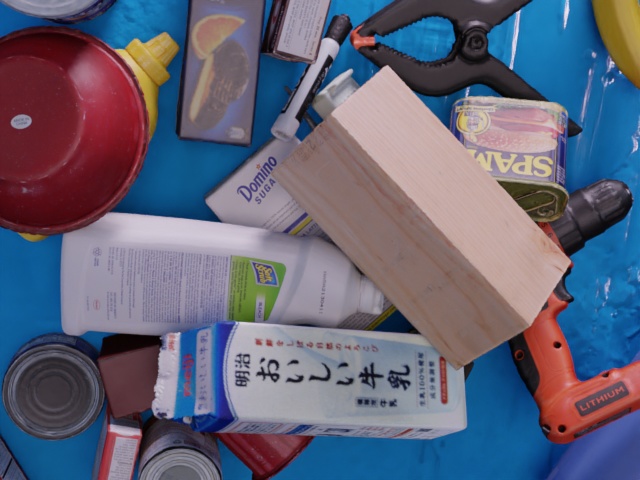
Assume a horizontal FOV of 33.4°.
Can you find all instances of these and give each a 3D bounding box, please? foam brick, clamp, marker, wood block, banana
[{"bbox_3d":[-0.149,0.106,0.874,0.053,0.078,0.051,-14,100,-5],"label":"foam brick"},{"bbox_3d":[0.131,-0.157,0.887,0.210,0.036,0.164,-7,107,-3],"label":"clamp"},{"bbox_3d":[-0.005,-0.133,0.861,0.020,0.020,0.121,31,71,-12],"label":"marker"},{"bbox_3d":[0.076,-0.016,0.807,0.206,0.090,0.090,47,136,-2],"label":"wood block"},{"bbox_3d":[0.255,-0.223,0.882,0.037,0.070,0.198,-18,116,-47],"label":"banana"}]

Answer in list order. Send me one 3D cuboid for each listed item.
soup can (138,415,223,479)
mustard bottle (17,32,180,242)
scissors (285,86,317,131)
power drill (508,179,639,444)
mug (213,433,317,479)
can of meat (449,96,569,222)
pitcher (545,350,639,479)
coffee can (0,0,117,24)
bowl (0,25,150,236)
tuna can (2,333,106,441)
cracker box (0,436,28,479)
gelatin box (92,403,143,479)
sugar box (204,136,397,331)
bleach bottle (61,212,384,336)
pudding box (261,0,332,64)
[{"bbox_3d":[-0.116,0.184,0.879,0.068,0.102,0.068,-1,100,-8],"label":"soup can"},{"bbox_3d":[-0.187,-0.094,0.843,0.191,0.058,0.096,-42,91,1],"label":"mustard bottle"},{"bbox_3d":[0.041,-0.042,0.886,0.016,0.096,0.202,-35,75,29],"label":"scissors"},{"bbox_3d":[0.208,0.059,0.881,0.184,0.057,0.188,-29,67,8],"label":"power drill"},{"bbox_3d":[-0.043,0.132,0.893,0.081,0.093,0.117,46,66,-7],"label":"mug"},{"bbox_3d":[0.152,-0.067,0.871,0.102,0.057,0.084,6,62,6],"label":"can of meat"},{"bbox_3d":[0.314,0.166,0.927,0.149,0.145,0.243,39,97,14],"label":"pitcher"},{"bbox_3d":[-0.193,-0.212,0.781,0.102,0.140,0.103,-1,100,-8],"label":"coffee can"},{"bbox_3d":[-0.210,-0.085,0.786,0.162,0.055,0.162,0,87,4],"label":"bowl"},{"bbox_3d":[-0.220,0.123,0.889,0.086,0.034,0.086,-1,100,-8],"label":"tuna can"},{"bbox_3d":[-0.334,0.213,0.870,0.164,0.072,0.213,-29,101,-2],"label":"cracker box"},{"bbox_3d":[-0.167,0.178,0.877,0.030,0.089,0.073,11,98,-13],"label":"gelatin box"},{"bbox_3d":[-0.006,0.001,0.893,0.093,0.048,0.176,-40,99,0],"label":"sugar box"},{"bbox_3d":[-0.075,0.038,0.847,0.251,0.068,0.102,7,112,3],"label":"bleach bottle"},{"bbox_3d":[-0.013,-0.196,0.834,0.039,0.090,0.113,12,98,-10],"label":"pudding box"}]
